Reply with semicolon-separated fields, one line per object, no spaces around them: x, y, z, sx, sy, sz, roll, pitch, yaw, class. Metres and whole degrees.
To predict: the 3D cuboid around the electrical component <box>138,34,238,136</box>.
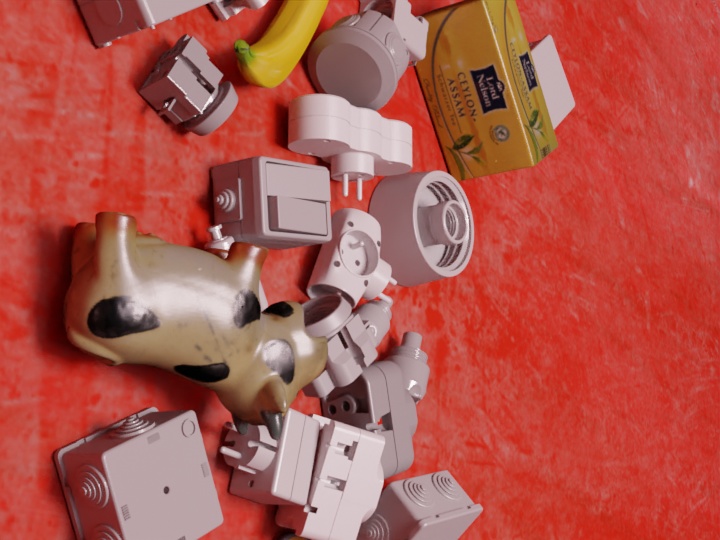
-0.123;-0.132;0.790;0.055;0.048;0.066;44;51;-29;electrical component

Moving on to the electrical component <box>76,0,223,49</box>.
-0.147;-0.204;0.758;0.096;0.062;0.061;-40;115;-47;electrical component

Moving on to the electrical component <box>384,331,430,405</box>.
0.041;0.086;0.961;0.043;0.043;0.062;39;54;-41;electrical component

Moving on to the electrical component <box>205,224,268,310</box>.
-0.097;0.004;0.803;0.040;0.040;0.078;-32;109;-49;electrical component

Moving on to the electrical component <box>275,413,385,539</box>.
-0.020;0.165;0.839;0.056;0.050;0.089;22;81;-28;electrical component

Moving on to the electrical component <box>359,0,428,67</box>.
0.031;-0.224;1.002;0.064;0.042;0.081;28;64;-50;electrical component

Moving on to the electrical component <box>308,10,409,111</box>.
0.000;-0.179;0.925;0.080;0.080;0.051;60;38;-26;electrical component

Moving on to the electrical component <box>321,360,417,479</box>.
0.009;0.126;0.904;0.059;0.054;0.095;-8;90;-52;electrical component

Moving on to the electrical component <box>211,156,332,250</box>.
-0.069;-0.052;0.830;0.096;0.061;0.061;3;81;-51;electrical component

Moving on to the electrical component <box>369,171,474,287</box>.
0.064;-0.041;0.997;0.108;0.060;0.108;12;75;-50;electrical component

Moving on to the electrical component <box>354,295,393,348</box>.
0.011;0.043;0.937;0.061;0.035;0.035;-50;122;-47;electrical component

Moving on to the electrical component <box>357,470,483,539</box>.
0.041;0.216;0.899;0.100;0.099;0.048;2;40;-51;electrical component

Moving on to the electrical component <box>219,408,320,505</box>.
-0.076;0.134;0.802;0.077;0.047;0.065;32;60;-44;electrical component

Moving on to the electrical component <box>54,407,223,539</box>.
-0.143;0.146;0.714;0.100;0.048;0.099;-23;102;-51;electrical component

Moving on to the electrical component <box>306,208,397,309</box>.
0.000;0.000;0.915;0.079;0.044;0.077;34;57;-27;electrical component

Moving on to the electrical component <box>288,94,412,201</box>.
-0.007;-0.097;0.923;0.138;0.052;0.073;12;75;-50;electrical component

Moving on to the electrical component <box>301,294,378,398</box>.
-0.026;0.056;0.869;0.078;0.058;0.057;-43;117;-37;electrical component

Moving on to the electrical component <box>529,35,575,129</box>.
0.188;-0.199;1.188;0.099;0.048;0.099;-46;119;-45;electrical component

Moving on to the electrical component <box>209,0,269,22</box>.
-0.090;-0.248;0.847;0.055;0.050;0.089;55;46;-30;electrical component
